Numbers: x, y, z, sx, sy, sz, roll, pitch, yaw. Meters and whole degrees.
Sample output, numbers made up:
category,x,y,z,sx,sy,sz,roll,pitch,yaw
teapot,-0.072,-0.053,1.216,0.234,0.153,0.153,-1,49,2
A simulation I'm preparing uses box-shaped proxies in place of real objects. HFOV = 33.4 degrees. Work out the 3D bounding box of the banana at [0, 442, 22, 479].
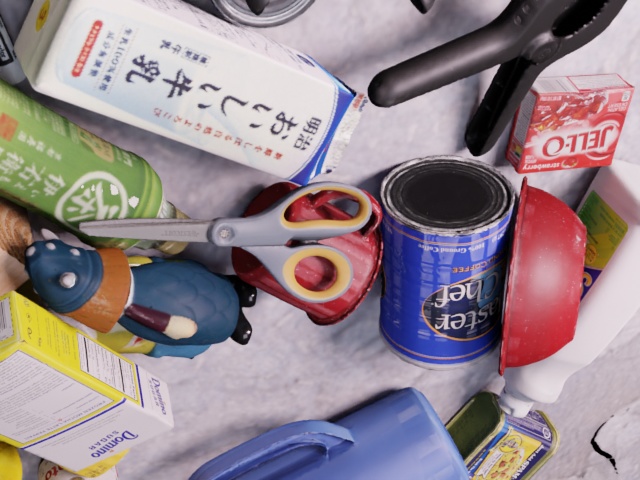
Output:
category,x,y,z,sx,sy,sz,roll,pitch,yaw
banana,-0.277,0.218,0.879,0.037,0.069,0.198,30,131,10

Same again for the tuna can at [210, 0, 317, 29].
category,x,y,z,sx,sy,sz,roll,pitch,yaw
tuna can,-0.037,-0.180,0.687,0.086,0.034,0.086,-11,129,-14

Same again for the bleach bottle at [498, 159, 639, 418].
category,x,y,z,sx,sy,sz,roll,pitch,yaw
bleach bottle,0.227,0.059,0.930,0.068,0.102,0.251,12,119,-24

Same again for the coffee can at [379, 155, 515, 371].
category,x,y,z,sx,sy,sz,roll,pitch,yaw
coffee can,0.098,0.019,0.848,0.102,0.103,0.140,-12,129,-13

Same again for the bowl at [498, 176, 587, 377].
category,x,y,z,sx,sy,sz,roll,pitch,yaw
bowl,0.179,0.032,0.850,0.055,0.162,0.162,6,129,12

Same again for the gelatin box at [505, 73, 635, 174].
category,x,y,z,sx,sy,sz,roll,pitch,yaw
gelatin box,0.199,-0.093,0.851,0.089,0.030,0.073,-5,127,-18

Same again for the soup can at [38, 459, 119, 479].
category,x,y,z,sx,sy,sz,roll,pitch,yaw
soup can,-0.196,0.226,0.890,0.068,0.102,0.068,-11,129,-14

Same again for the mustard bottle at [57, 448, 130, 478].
category,x,y,z,sx,sy,sz,roll,pitch,yaw
mustard bottle,-0.224,0.112,0.819,0.191,0.058,0.096,33,99,-37

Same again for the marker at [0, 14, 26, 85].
category,x,y,z,sx,sy,sz,roll,pitch,yaw
marker,-0.210,-0.149,0.652,0.020,0.020,0.121,-20,131,-7

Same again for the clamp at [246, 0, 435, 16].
category,x,y,z,sx,sy,sz,roll,pitch,yaw
clamp,0.023,-0.215,0.644,0.120,0.039,0.171,4,105,-20

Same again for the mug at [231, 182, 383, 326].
category,x,y,z,sx,sy,sz,roll,pitch,yaw
mug,-0.005,0.001,0.800,0.081,0.093,0.117,28,128,-30

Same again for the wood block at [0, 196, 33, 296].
category,x,y,z,sx,sy,sz,roll,pitch,yaw
wood block,-0.299,0.036,0.712,0.206,0.090,0.090,-39,130,10

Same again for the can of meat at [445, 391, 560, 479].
category,x,y,z,sx,sy,sz,roll,pitch,yaw
can of meat,0.169,0.203,1.049,0.083,0.057,0.102,27,112,-33

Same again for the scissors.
category,x,y,z,sx,sy,sz,roll,pitch,yaw
scissors,-0.057,0.011,0.732,0.201,0.016,0.096,-14,109,-16

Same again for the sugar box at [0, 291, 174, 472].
category,x,y,z,sx,sy,sz,roll,pitch,yaw
sugar box,-0.186,0.102,0.728,0.093,0.048,0.176,-25,147,14

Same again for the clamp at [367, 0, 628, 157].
category,x,y,z,sx,sy,sz,roll,pitch,yaw
clamp,0.149,-0.138,0.754,0.210,0.036,0.164,-36,153,16

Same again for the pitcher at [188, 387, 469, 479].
category,x,y,z,sx,sy,sz,roll,pitch,yaw
pitcher,0.004,0.227,0.959,0.243,0.145,0.149,-29,170,-4
